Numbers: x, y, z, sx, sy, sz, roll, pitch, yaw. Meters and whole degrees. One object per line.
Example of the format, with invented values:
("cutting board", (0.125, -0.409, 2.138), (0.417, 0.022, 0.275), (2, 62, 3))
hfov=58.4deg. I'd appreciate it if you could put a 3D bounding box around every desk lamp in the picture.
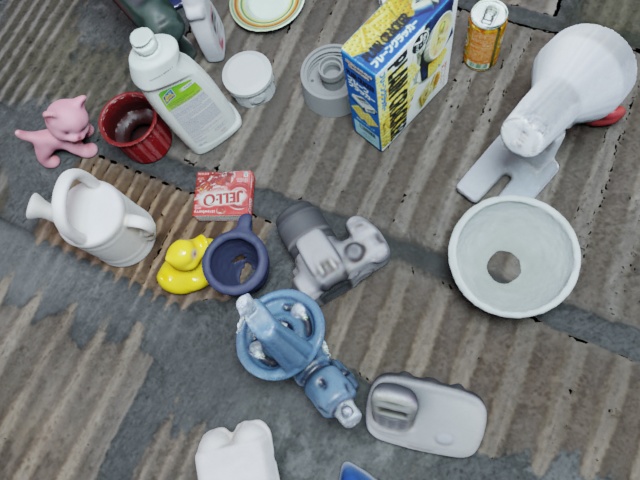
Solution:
("desk lamp", (0.289, -0.145, 0.746), (0.117, 0.214, 0.203), (39, 82, 17))

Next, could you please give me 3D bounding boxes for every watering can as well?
("watering can", (-0.324, -0.031, 0.807), (0.172, 0.194, 0.101), (-14, 72, 4))

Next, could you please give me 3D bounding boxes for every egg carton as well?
("egg carton", (-0.102, 0.315, 0.737), (0.107, 0.069, 0.150), (-15, 72, 3))

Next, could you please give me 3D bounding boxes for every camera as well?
("camera", (0.007, 0.003, 0.800), (0.143, 0.101, 0.136), (-31, 72, -2))

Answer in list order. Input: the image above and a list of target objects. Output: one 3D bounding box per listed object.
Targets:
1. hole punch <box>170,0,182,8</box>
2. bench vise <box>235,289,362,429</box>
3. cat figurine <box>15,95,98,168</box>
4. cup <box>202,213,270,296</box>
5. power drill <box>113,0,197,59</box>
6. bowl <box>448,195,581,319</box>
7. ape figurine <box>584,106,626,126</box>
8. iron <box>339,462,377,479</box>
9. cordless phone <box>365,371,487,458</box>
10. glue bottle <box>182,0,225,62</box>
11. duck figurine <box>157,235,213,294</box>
("hole punch", (-0.272, -0.462, 0.984), (0.108, 0.091, 0.101), (-31, 72, -2))
("bench vise", (-0.023, 0.131, 0.703), (0.207, 0.220, 0.121), (28, 79, 15))
("cat figurine", (-0.412, -0.177, 0.903), (0.127, 0.118, 0.067), (-17, 72, 3))
("cup", (-0.107, 0.028, 0.811), (0.091, 0.095, 0.118), (7, 74, 10))
("power drill", (-0.279, -0.361, 0.893), (0.075, 0.208, 0.229), (-42, 72, -5))
("bowl", (0.255, 0.028, 0.772), (0.167, 0.075, 0.167), (-2, 73, 7))
("ape figurine", (0.401, -0.209, 0.814), (0.076, 0.092, 0.078), (-3, 73, 7))
("iron", (0.077, 0.384, 0.653), (0.118, 0.141, 0.258), (-27, 72, -1))
("cordless phone", (0.125, 0.206, 0.678), (0.147, 0.185, 0.094), (7, 74, 10))
("glue bottle", (-0.190, -0.359, 0.898), (0.037, 0.173, 0.078), (-10, 72, 5))
("duck figurine", (-0.195, 0.030, 0.827), (0.104, 0.086, 0.077), (-35, 72, -3))
